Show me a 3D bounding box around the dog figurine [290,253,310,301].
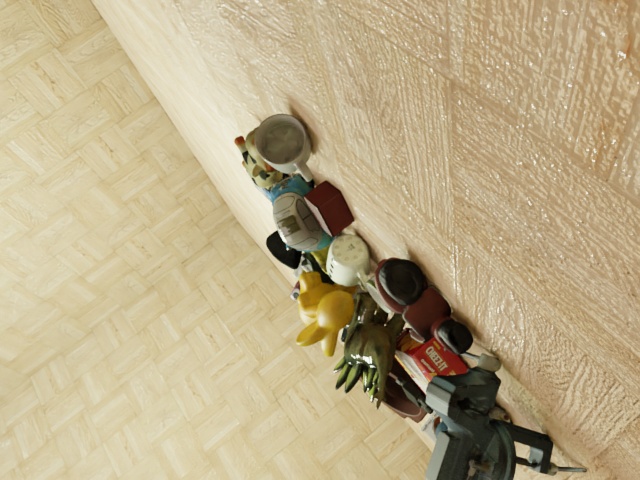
[{"bbox_3d":[0.002,0.107,1.503,0.109,0.191,0.219,12,-172,13],"label":"dog figurine"}]

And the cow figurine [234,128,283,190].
[{"bbox_3d":[-0.115,-0.162,1.094,0.127,0.085,0.194,56,170,14],"label":"cow figurine"}]

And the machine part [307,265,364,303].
[{"bbox_3d":[0.043,0.093,1.318,0.243,0.079,0.079,48,170,24],"label":"machine part"}]

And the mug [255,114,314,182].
[{"bbox_3d":[-0.045,-0.140,0.866,0.109,0.081,0.107,46,-178,8],"label":"mug"}]

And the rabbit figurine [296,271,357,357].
[{"bbox_3d":[0.010,0.139,1.054,0.122,0.162,0.173,25,169,-15],"label":"rabbit figurine"}]

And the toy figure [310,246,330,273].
[{"bbox_3d":[0.000,-0.006,1.136,0.180,0.082,0.089,50,179,-10],"label":"toy figure"}]

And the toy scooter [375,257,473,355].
[{"bbox_3d":[0.151,0.105,0.837,0.184,0.075,0.135,47,171,5],"label":"toy scooter"}]

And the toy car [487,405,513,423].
[{"bbox_3d":[0.300,0.345,1.011,0.056,0.073,0.201,50,171,12],"label":"toy car"}]

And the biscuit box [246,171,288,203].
[{"bbox_3d":[-0.093,-0.117,1.223,0.203,0.063,0.059,43,166,44],"label":"biscuit box"}]

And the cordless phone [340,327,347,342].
[{"bbox_3d":[0.102,0.181,1.398,0.146,0.088,0.184,23,-145,-33],"label":"cordless phone"}]

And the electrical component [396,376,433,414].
[{"bbox_3d":[0.204,0.334,1.160,0.094,0.021,0.063,35,162,40],"label":"electrical component"}]

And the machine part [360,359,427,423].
[{"bbox_3d":[0.191,0.336,1.305,0.201,0.087,0.201,34,152,18],"label":"machine part"}]

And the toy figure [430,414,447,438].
[{"bbox_3d":[0.233,0.347,0.968,0.058,0.064,0.154,6,170,6],"label":"toy figure"}]

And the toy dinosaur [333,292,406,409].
[{"bbox_3d":[0.100,0.208,1.045,0.105,0.198,0.471,18,176,2],"label":"toy dinosaur"}]

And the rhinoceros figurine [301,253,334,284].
[{"bbox_3d":[0.008,0.065,1.229,0.112,0.073,0.190,19,-138,-19],"label":"rhinoceros figurine"}]

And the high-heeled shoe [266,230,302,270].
[{"bbox_3d":[-0.050,0.006,1.241,0.145,0.086,0.249,38,-155,-39],"label":"high-heeled shoe"}]

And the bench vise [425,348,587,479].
[{"bbox_3d":[0.258,0.287,0.791,0.240,0.223,0.129,22,163,-17],"label":"bench vise"}]

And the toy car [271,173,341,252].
[{"bbox_3d":[-0.037,-0.040,1.020,0.161,0.109,0.103,61,-152,-15],"label":"toy car"}]
